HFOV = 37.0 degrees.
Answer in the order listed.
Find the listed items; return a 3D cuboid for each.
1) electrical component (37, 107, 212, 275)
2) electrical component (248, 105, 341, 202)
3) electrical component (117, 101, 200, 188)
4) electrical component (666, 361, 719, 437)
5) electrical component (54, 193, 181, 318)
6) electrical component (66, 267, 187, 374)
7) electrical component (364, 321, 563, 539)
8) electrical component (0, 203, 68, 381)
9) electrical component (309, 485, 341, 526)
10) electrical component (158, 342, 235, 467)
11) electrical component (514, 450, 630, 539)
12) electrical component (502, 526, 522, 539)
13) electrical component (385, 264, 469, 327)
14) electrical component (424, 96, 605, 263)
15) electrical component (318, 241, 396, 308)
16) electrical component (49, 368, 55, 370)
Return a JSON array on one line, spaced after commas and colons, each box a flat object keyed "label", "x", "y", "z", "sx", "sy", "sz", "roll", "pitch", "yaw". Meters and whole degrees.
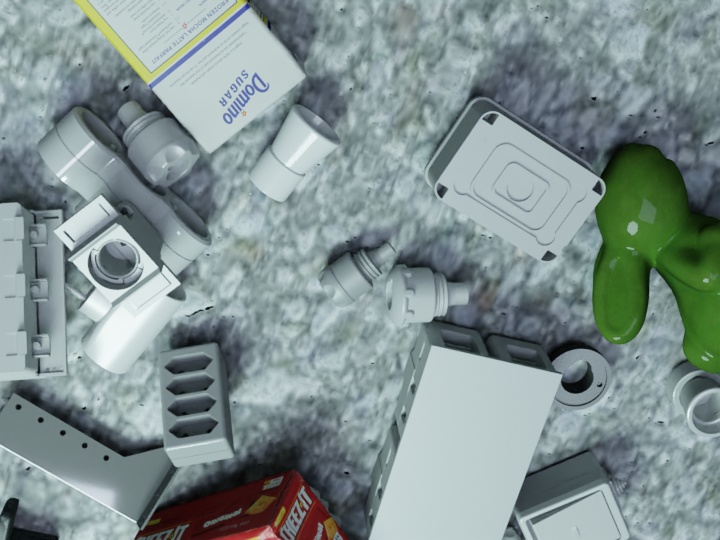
[{"label": "electrical component", "x": -0.182, "y": -0.045, "z": 0.786, "sx": 0.074, "sy": 0.052, "sz": 0.138, "roll": -41, "pitch": 108, "yaw": 11}, {"label": "electrical component", "x": -0.051, "y": -0.083, "z": 0.788, "sx": 0.044, "sy": 0.044, "sz": 0.065, "roll": 36, "pitch": 109, "yaw": -16}, {"label": "electrical component", "x": -0.148, "y": -0.093, "z": 0.767, "sx": 0.043, "sy": 0.043, "sz": 0.062, "roll": -43, "pitch": 78, "yaw": 11}, {"label": "electrical component", "x": 0.278, "y": 0.104, "z": 0.875, "sx": 0.045, "sy": 0.055, "sz": 0.045, "roll": -1, "pitch": 111, "yaw": -4}, {"label": "electrical component", "x": -0.164, "y": -0.014, "z": 0.735, "sx": 0.042, "sy": 0.063, "sz": 0.081, "roll": -36, "pitch": 110, "yaw": 8}, {"label": "electrical component", "x": -0.186, "y": 0.026, "z": 0.816, "sx": 0.079, "sy": 0.044, "sz": 0.077, "roll": 37, "pitch": 104, "yaw": -16}, {"label": "electrical component", "x": 0.078, "y": 0.142, "z": 0.872, "sx": 0.105, "sy": 0.060, "sz": 0.186, "roll": 13, "pitch": 109, "yaw": -9}, {"label": "electrical component", "x": -0.254, "y": 0.016, "z": 0.769, "sx": 0.079, "sy": 0.063, "sz": 0.121, "roll": -4, "pitch": 81, "yaw": -3}, {"label": "electrical component", "x": -0.043, "y": 0.199, "z": 0.897, "sx": 0.061, "sy": 0.035, "sz": 0.035, "roll": 33, "pitch": 105, "yaw": -17}, {"label": "electrical component", "x": -0.125, "y": 0.113, "z": 0.843, "sx": 0.047, "sy": 0.083, "sz": 0.075, "roll": -10, "pitch": 149, "yaw": -1}, {"label": "electrical component", "x": 0.181, "y": 0.201, "z": 0.901, "sx": 0.096, "sy": 0.061, "sz": 0.061, "roll": -24, "pitch": 110, "yaw": 5}, {"label": "electrical component", "x": 0.112, "y": 0.248, "z": 0.928, "sx": 0.061, "sy": 0.035, "sz": 0.035, "roll": -29, "pitch": 110, "yaw": 9}, {"label": "electrical component", "x": 0.052, "y": 0.019, "z": 0.833, "sx": 0.062, "sy": 0.048, "sz": 0.048, "roll": -1, "pitch": 111, "yaw": -11}, {"label": "electrical component", "x": 0.113, "y": -0.068, "z": 0.797, "sx": 0.113, "sy": 0.057, "sz": 0.078, "roll": 30, "pitch": 105, "yaw": -14}, {"label": "electrical component", "x": 0.000, "y": 0.000, "z": 0.826, "sx": 0.061, "sy": 0.035, "sz": 0.035, "roll": -36, "pitch": 109, "yaw": 6}, {"label": "electrical component", "x": -0.245, "y": 0.044, "z": 0.819, "sx": 0.048, "sy": 0.048, "sz": 0.062, "roll": 25, "pitch": 99, "yaw": -13}]
